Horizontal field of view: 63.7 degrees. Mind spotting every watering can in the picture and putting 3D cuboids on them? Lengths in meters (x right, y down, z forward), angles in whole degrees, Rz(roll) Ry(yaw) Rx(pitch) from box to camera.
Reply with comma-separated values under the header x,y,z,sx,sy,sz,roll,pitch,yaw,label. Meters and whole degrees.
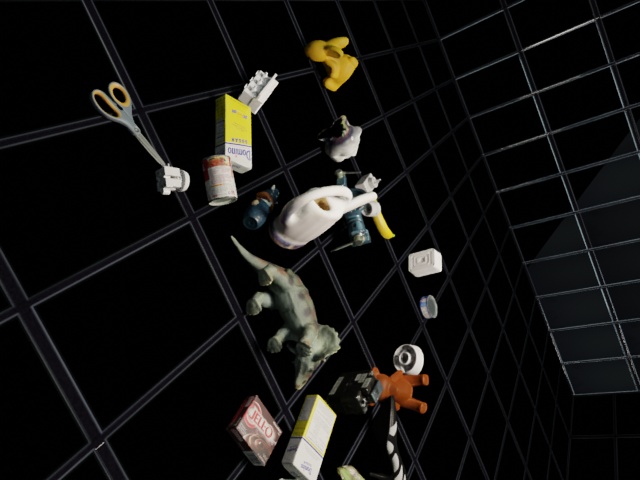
x,y,z,sx,sy,sz,roll,pitch,yaw,label
0.004,-0.068,1.354,0.348,0.221,0.105,-4,62,-56,watering can

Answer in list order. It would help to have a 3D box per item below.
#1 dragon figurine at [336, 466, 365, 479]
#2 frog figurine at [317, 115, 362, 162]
x,y,z,sx,sy,sz,roll,pitch,yaw,label
0.078,0.670,1.234,0.404,0.121,0.248,41,22,-44,dragon figurine
0.085,-0.309,1.676,0.138,0.124,0.157,-56,139,-10,frog figurine
